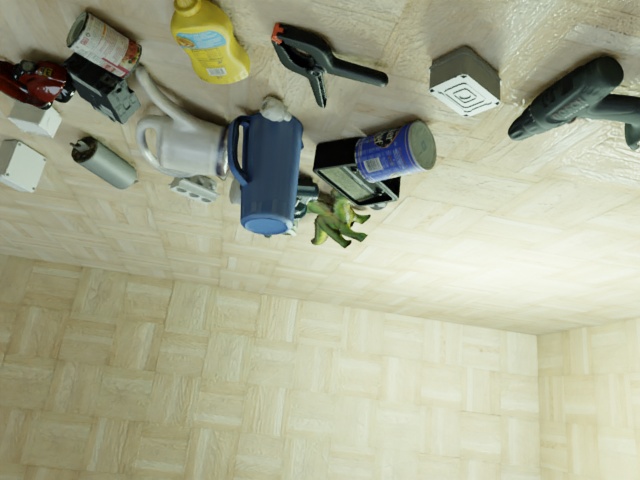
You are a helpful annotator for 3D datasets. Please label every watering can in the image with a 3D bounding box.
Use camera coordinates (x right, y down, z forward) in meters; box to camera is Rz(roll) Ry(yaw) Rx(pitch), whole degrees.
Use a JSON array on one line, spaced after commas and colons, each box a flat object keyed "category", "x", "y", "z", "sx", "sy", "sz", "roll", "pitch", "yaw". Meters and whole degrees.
[{"category": "watering can", "x": -0.292, "y": -0.230, "z": 1.123, "sx": 0.224, "sy": 0.106, "sz": 0.341, "roll": 9, "pitch": 152, "yaw": -8}]

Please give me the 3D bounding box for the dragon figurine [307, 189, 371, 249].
[{"category": "dragon figurine", "x": 0.005, "y": -0.077, "z": 1.536, "sx": 0.240, "sy": 0.125, "sz": 0.406, "roll": 36, "pitch": 149, "yaw": -23}]
